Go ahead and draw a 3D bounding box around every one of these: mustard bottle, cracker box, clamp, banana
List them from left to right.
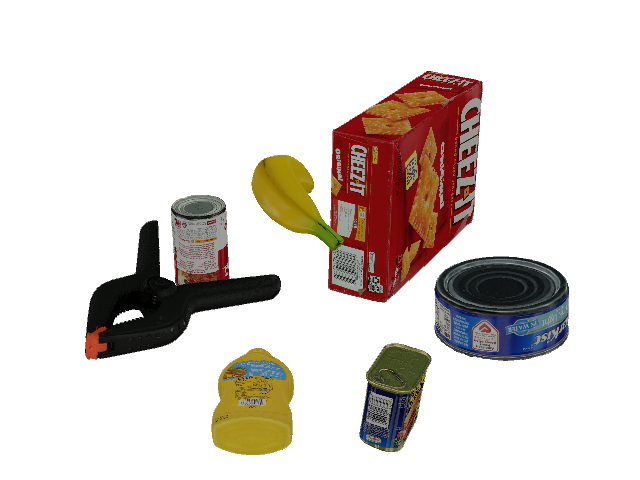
[{"bbox_3d":[-0.160,0.048,1.023,0.165,0.036,0.209,27,35,26],"label":"clamp"},{"bbox_3d":[-0.082,0.191,1.344,0.096,0.058,0.191,-2,26,1],"label":"mustard bottle"},{"bbox_3d":[-0.026,-0.038,0.863,0.037,0.069,0.198,-41,17,7],"label":"banana"},{"bbox_3d":[0.087,-0.058,1.045,0.072,0.164,0.213,15,29,26],"label":"cracker box"}]

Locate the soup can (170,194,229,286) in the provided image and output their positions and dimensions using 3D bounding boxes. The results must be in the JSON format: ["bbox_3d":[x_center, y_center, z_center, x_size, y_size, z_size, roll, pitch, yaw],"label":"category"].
[{"bbox_3d":[-0.147,0.003,1.301,0.068,0.102,0.068,0,26,0],"label":"soup can"}]

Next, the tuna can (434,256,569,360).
[{"bbox_3d":[0.116,0.041,0.683,0.086,0.034,0.086,-3,23,1],"label":"tuna can"}]

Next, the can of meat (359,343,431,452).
[{"bbox_3d":[0.084,0.179,1.212,0.057,0.084,0.102,15,25,15],"label":"can of meat"}]
